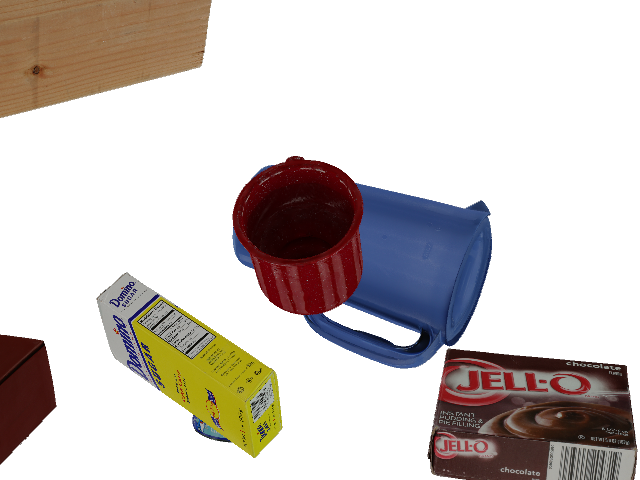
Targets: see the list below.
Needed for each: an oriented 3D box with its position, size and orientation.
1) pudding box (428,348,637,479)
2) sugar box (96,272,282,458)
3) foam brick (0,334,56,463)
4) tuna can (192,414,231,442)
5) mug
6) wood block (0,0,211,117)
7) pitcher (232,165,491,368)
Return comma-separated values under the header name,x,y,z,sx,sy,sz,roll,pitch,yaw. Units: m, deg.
name,x,y,z,sx,sy,sz,roll,pitch,yaw
pudding box,0.124,0.104,0.626,0.113,0.039,0.090,6,26,9
sugar box,-0.115,0.108,0.932,0.176,0.093,0.048,27,54,25
foam brick,-0.213,0.101,0.677,0.053,0.051,0.078,6,29,22
tuna can,-0.092,0.181,1.122,0.086,0.034,0.086,4,12,-1
mug,-0.013,-0.008,0.789,0.093,0.117,0.081,-10,-35,1
wood block,-0.197,-0.173,0.840,0.205,0.091,0.090,-21,53,-35
pitcher,0.036,0.015,1.045,0.243,0.145,0.149,17,22,20
